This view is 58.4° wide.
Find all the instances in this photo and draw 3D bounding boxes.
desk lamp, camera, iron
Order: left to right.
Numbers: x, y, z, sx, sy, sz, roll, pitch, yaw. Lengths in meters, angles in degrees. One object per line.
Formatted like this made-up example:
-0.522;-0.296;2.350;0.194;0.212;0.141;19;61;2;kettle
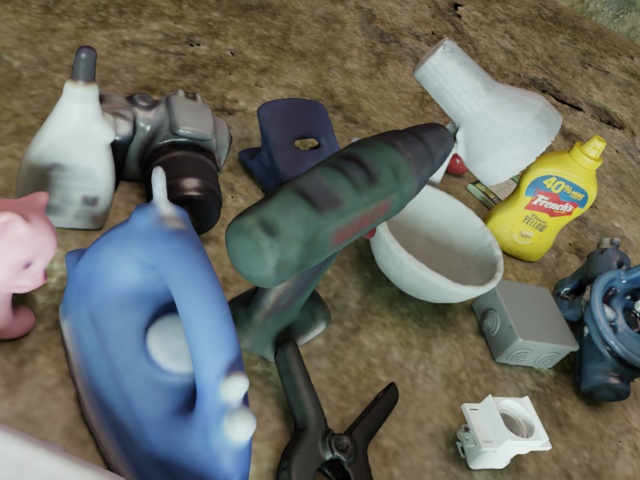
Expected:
-0.149;-0.077;0.555;0.143;0.100;0.136;5;45;-29;camera
-0.091;0.078;0.393;0.119;0.141;0.257;-6;52;-37;iron
0.155;-0.127;0.716;0.203;0.213;0.118;28;39;-3;desk lamp

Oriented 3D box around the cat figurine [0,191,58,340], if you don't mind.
-0.232;0.019;0.384;0.067;0.117;0.128;43;40;15;cat figurine

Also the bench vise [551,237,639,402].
0.355;0.049;0.651;0.122;0.219;0.207;13;42;-21;bench vise

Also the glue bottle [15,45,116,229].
-0.200;-0.080;0.467;0.078;0.173;0.037;7;44;-27;glue bottle

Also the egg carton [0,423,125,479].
-0.172;0.162;0.308;0.150;0.069;0.107;26;39;-6;egg carton

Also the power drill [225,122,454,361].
0.004;0.002;0.484;0.075;0.208;0.230;44;40;16;power drill

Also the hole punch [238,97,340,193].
-0.023;-0.105;0.675;0.109;0.091;0.101;-14;57;-42;hole punch

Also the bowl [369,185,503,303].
0.119;0.013;0.653;0.168;0.074;0.167;18;40;-16;bowl

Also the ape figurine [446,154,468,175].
0.214;-0.152;0.878;0.076;0.092;0.078;44;40;16;ape figurine
